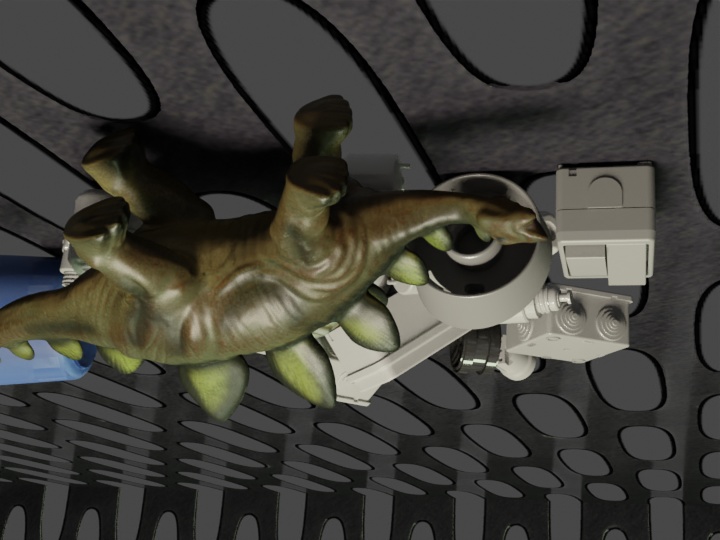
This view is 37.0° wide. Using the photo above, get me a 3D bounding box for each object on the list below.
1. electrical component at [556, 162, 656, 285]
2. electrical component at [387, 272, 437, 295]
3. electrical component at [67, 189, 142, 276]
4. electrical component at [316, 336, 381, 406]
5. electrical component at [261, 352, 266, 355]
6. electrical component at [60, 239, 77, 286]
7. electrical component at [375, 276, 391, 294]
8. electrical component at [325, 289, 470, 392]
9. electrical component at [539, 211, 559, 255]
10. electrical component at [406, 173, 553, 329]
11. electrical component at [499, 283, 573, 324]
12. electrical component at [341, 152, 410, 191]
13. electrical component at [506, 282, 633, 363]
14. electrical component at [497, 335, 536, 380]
[{"bbox_3d":[0.165,-0.025,0.719,0.062,0.061,0.096,-1,162,14],"label":"electrical component"},{"bbox_3d":[0.061,-0.002,0.855,0.078,0.040,0.040,-2,167,-26],"label":"electrical component"},{"bbox_3d":[-0.182,-0.022,0.803,0.054,0.059,0.095,5,163,-3],"label":"electrical component"},{"bbox_3d":[-0.026,0.078,1.039,0.100,0.099,0.048,16,122,-40],"label":"electrical component"},{"bbox_3d":[-0.104,0.062,1.093,0.062,0.048,0.048,13,162,-7],"label":"electrical component"},{"bbox_3d":[-0.227,0.004,0.888,0.048,0.062,0.048,9,168,2],"label":"electrical component"},{"bbox_3d":[0.000,0.000,0.864,0.045,0.045,0.055,1,162,9],"label":"electrical component"},{"bbox_3d":[0.038,0.048,0.898,0.113,0.057,0.078,-29,178,-26],"label":"electrical component"},{"bbox_3d":[0.119,-0.021,0.788,0.035,0.035,0.061,12,163,-25],"label":"electrical component"},{"bbox_3d":[0.078,-0.013,0.719,0.099,0.099,0.064,-2,156,16],"label":"electrical component"},{"bbox_3d":[0.143,0.025,0.923,0.078,0.040,0.040,-4,161,24],"label":"electrical component"},{"bbox_3d":[-0.006,-0.056,0.692,0.078,0.040,0.040,2,163,8],"label":"electrical component"},{"bbox_3d":[0.189,0.051,0.982,0.100,0.048,0.100,9,162,-18],"label":"electrical component"},{"bbox_3d":[0.159,0.092,1.141,0.040,0.040,0.046,-9,153,35],"label":"electrical component"}]
